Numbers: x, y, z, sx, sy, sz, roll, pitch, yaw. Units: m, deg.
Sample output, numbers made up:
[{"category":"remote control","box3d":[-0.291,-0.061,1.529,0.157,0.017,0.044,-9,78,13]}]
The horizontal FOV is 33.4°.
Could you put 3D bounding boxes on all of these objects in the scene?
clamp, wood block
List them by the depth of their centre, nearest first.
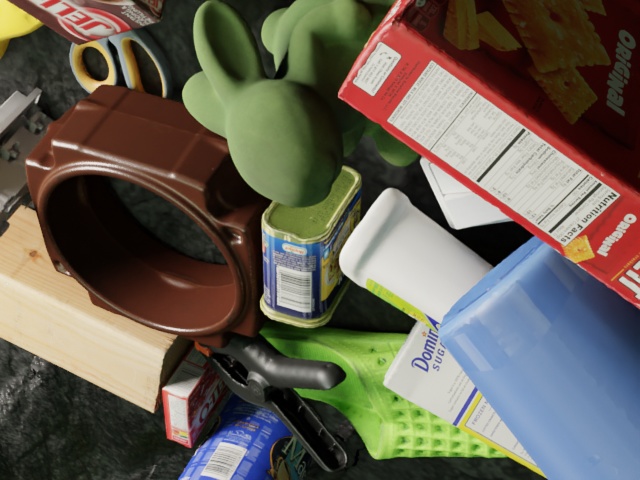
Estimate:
[{"category":"clamp","box3d":[-0.038,0.129,0.920,0.172,0.039,0.120,23,129,40]},{"category":"wood block","box3d":[-0.217,0.060,0.982,0.206,0.090,0.090,25,135,9]}]

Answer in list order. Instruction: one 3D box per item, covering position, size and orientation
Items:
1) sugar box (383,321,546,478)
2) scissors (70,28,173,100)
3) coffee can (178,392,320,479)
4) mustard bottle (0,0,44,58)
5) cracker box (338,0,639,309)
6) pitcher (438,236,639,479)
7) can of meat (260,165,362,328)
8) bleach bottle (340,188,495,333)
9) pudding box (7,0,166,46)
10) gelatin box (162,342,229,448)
[{"category":"sugar box","box3d":[0.148,0.115,0.829,0.176,0.048,0.093,31,98,6]},{"category":"scissors","box3d":[-0.170,-0.182,0.798,0.096,0.016,0.201,-1,126,30]},{"category":"coffee can","box3d":[-0.069,0.217,0.998,0.103,0.140,0.103,16,133,17]},{"category":"mustard bottle","box3d":[-0.281,-0.179,0.832,0.192,0.058,0.096,-23,113,41]},{"category":"cracker box","box3d":[0.139,-0.085,0.603,0.213,0.164,0.072,35,138,-2]},{"category":"pitcher","box3d":[0.195,0.105,0.643,0.243,0.149,0.145,49,163,3]},{"category":"can of meat","box3d":[-0.005,0.001,0.805,0.057,0.102,0.084,15,131,16]},{"category":"bleach bottle","box3d":[0.133,0.064,0.748,0.251,0.068,0.102,35,174,9]},{"category":"pudding box","box3d":[-0.173,-0.180,0.724,0.090,0.039,0.113,-6,153,38]},{"category":"gelatin box","box3d":[-0.111,0.135,0.987,0.030,0.089,0.073,18,135,16]}]
